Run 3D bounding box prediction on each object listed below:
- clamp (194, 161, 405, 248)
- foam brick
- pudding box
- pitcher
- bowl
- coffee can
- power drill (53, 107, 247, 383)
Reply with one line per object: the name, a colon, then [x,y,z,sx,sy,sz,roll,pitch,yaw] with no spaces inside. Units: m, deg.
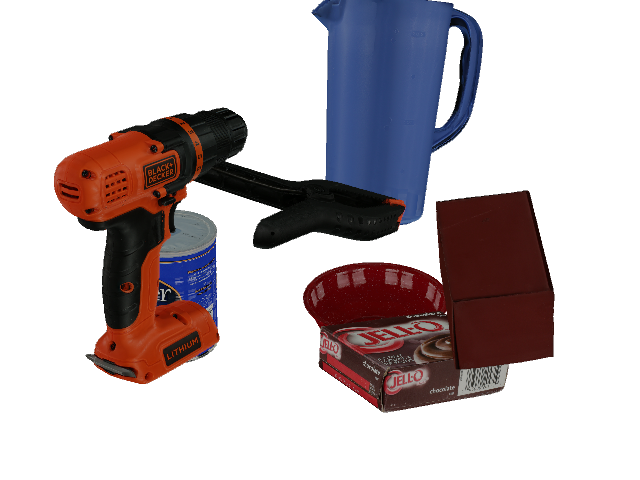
clamp: [-0.006,-0.027,0.961,0.209,0.036,0.165,8,23,-27]
foam brick: [0.090,0.020,0.557,0.051,0.053,0.078,-6,43,4]
pudding box: [0.068,0.086,0.784,0.113,0.039,0.090,-3,17,-30]
pitcher: [0.077,-0.143,1.151,0.149,0.243,0.144,10,14,29]
bowl: [0.062,0.085,1.190,0.162,0.055,0.162,-1,27,0]
coffee can: [-0.165,0.050,1.182,0.103,0.140,0.103,1,27,-1]
power drill: [-0.119,0.000,0.813,0.057,0.188,0.184,14,26,34]
